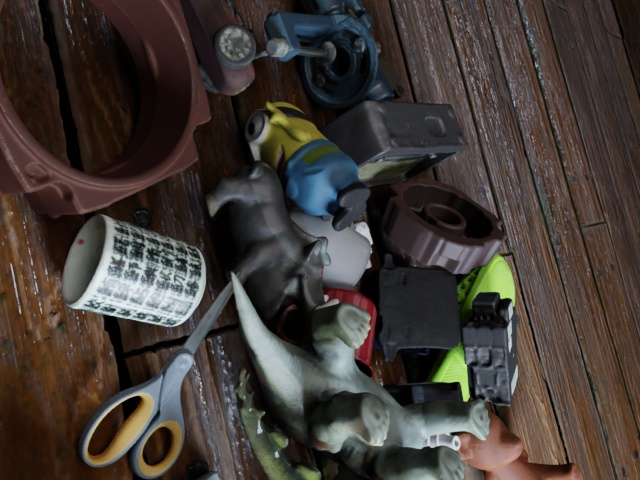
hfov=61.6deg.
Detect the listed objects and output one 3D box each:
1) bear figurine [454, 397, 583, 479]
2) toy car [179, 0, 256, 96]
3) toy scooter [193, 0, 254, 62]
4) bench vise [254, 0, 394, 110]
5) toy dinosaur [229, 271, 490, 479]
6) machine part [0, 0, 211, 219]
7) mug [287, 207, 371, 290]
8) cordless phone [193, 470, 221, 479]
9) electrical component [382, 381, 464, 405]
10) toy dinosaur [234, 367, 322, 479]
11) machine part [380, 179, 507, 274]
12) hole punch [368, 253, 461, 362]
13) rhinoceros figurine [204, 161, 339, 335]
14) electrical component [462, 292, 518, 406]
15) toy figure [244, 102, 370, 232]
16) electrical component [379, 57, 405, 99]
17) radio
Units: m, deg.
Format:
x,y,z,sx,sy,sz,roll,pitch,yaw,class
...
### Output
x,y,z,sx,sy,sz,roll,pitch,yaw,class
0.281,0.321,0.778,0.120,0.132,0.195,-49,118,-43,bear figurine
-0.116,-0.233,0.501,0.053,0.089,0.202,-27,96,-19,toy car
-0.134,-0.264,0.594,0.183,0.075,0.135,54,49,-12,toy scooter
0.003,-0.264,0.697,0.240,0.129,0.223,-22,94,-52,bench vise
0.024,0.175,0.534,0.404,0.192,0.131,45,41,-16,toy dinosaur
-0.196,-0.134,0.442,0.201,0.087,0.201,-38,122,-46,machine part
-0.001,-0.002,0.637,0.107,0.081,0.109,29,61,-22,mug
-0.134,0.277,0.428,0.184,0.089,0.146,3,74,-63,cordless phone
0.115,0.206,0.684,0.119,0.075,0.047,1,76,-24,electrical component
0.042,0.312,0.492,0.471,0.198,0.105,50,41,-7,toy dinosaur
0.171,-0.022,0.765,0.179,0.056,0.179,15,31,-9,machine part
0.117,0.098,0.730,0.116,0.092,0.142,7,73,-14,hole punch
-0.048,0.014,0.558,0.112,0.073,0.190,-24,89,-13,rhinoceros figurine
0.234,0.140,0.730,0.115,0.058,0.134,-15,101,-65,electrical component
-0.015,-0.087,0.609,0.180,0.082,0.089,43,23,27,toy figure
0.088,-0.244,0.829,0.102,0.045,0.078,29,86,-32,electrical component
0.092,-0.125,0.724,0.229,0.131,0.073,-15,82,-48,radio
